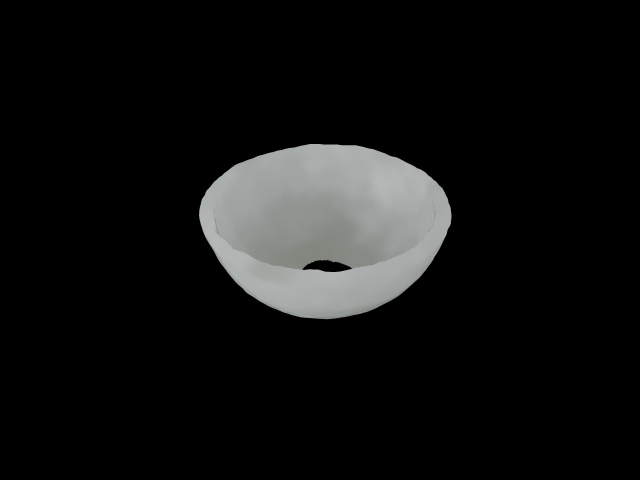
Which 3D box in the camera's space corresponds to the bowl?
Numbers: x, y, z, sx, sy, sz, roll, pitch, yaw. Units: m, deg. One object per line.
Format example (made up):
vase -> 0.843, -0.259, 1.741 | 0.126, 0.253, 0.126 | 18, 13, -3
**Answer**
bowl -> 0.004, 0.001, 0.400 | 0.167, 0.075, 0.167 | 0, 36, 0
